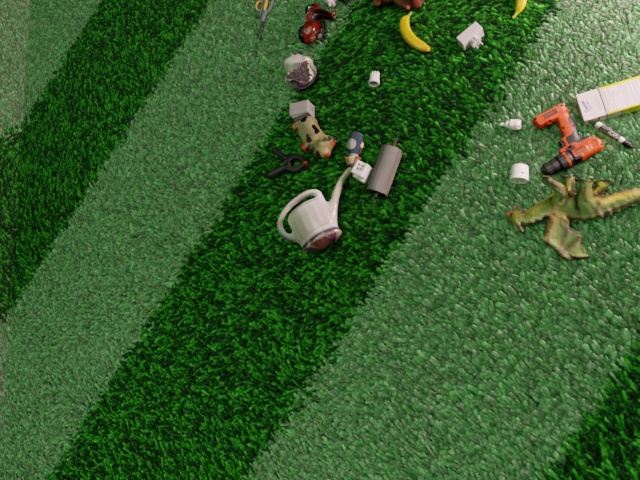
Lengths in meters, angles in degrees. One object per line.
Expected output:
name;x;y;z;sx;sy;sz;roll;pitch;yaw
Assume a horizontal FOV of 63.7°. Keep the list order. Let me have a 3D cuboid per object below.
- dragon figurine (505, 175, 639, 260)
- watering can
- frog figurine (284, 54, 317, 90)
dragon figurine;0.745;-0.062;1.480;0.412;0.122;0.241;13;99;29
watering can;0.005;-0.091;1.803;0.345;0.103;0.228;-33;66;13
frog figurine;-0.087;-0.662;2.025;0.136;0.122;0.162;-58;26;11
